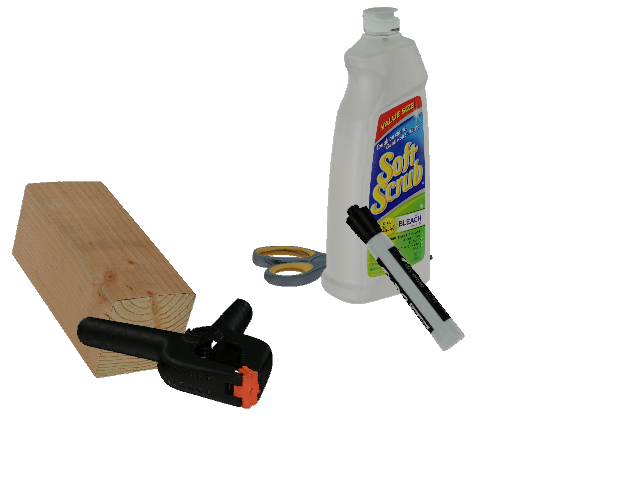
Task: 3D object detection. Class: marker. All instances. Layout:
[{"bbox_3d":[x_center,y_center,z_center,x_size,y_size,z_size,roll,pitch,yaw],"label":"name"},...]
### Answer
[{"bbox_3d":[0.057,0.024,0.747,0.020,0.121,0.020,-34,-14,-10],"label":"marker"}]

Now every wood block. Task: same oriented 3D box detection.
[{"bbox_3d":[-0.220,0.032,1.060,0.090,0.091,0.206,-4,36,-40],"label":"wood block"}]

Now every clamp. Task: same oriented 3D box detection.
[{"bbox_3d":[-0.093,0.090,0.904,0.164,0.036,0.210,-9,16,-33],"label":"clamp"}]

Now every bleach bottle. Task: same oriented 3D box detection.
[{"bbox_3d":[0.048,-0.076,0.941,0.102,0.251,0.068,-15,24,-30],"label":"bleach bottle"}]

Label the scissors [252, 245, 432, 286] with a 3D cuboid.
[{"bbox_3d":[0.023,0.030,1.175,0.202,0.016,0.096,4,23,5],"label":"scissors"}]
